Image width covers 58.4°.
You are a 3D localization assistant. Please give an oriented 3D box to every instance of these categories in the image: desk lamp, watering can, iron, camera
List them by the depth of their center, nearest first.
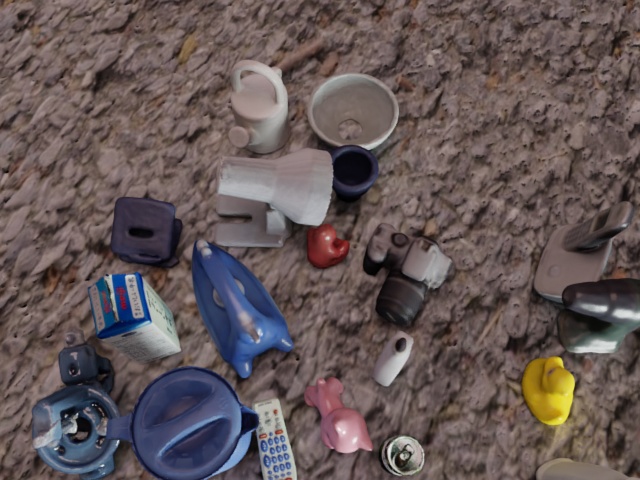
[{"bbox_3d":[-0.148,0.079,0.904,0.119,0.141,0.258,-30,72,-13],"label":"iron"},{"bbox_3d":[-0.082,-0.066,0.926,0.203,0.213,0.118,-1,68,-1],"label":"desk lamp"},{"bbox_3d":[0.131,0.058,0.941,0.143,0.101,0.137,26,70,9],"label":"camera"},{"bbox_3d":[-0.106,-0.236,1.004,0.101,0.194,0.173,-1,68,-1],"label":"watering can"}]

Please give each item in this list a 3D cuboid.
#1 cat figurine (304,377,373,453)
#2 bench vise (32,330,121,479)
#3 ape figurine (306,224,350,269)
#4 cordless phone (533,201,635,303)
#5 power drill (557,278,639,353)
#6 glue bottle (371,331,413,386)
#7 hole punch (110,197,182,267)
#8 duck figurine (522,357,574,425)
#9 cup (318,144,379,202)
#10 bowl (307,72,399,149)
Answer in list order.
[{"bbox_3d":[0.026,0.261,0.847,0.067,0.118,0.127,-24,70,-10],"label":"cat figurine"},{"bbox_3d":[-0.357,0.228,0.796,0.121,0.220,0.207,-28,71,-12],"label":"bench vise"},{"bbox_3d":[0.009,0.003,0.965,0.077,0.092,0.076,41,73,14],"label":"ape figurine"},{"bbox_3d":[0.427,0.020,0.918,0.094,0.185,0.148,23,69,8],"label":"cordless phone"},{"bbox_3d":[0.445,0.114,0.867,0.229,0.208,0.075,0,68,-1],"label":"power drill"},{"bbox_3d":[0.113,0.170,0.856,0.037,0.173,0.078,29,70,10],"label":"glue bottle"},{"bbox_3d":[-0.292,-0.012,0.965,0.108,0.091,0.101,7,68,2],"label":"hole punch"},{"bbox_3d":[0.362,0.230,0.885,0.077,0.086,0.104,0,68,-1],"label":"duck figurine"},{"bbox_3d":[0.042,-0.113,1.012,0.117,0.095,0.092,27,70,10],"label":"cup"},{"bbox_3d":[0.060,-0.225,1.068,0.167,0.075,0.167,1,68,-1],"label":"bowl"}]
